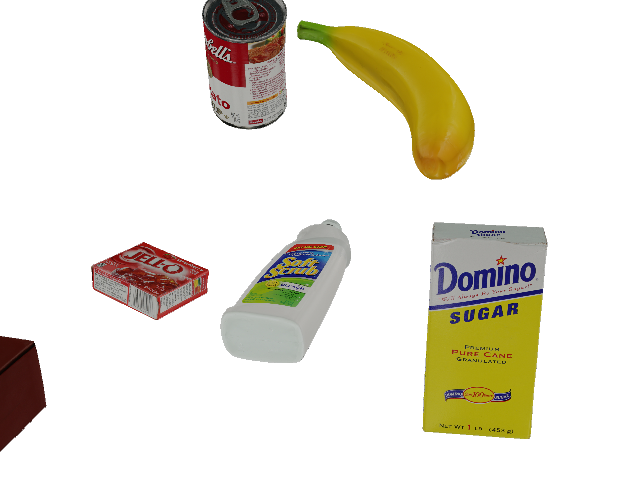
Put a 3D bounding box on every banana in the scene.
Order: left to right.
[{"bbox_3d":[0.051,-0.087,0.645,0.069,0.037,0.198,-12,35,-19],"label":"banana"}]

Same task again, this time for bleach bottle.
[{"bbox_3d":[-0.029,0.047,1.281,0.103,0.068,0.250,5,32,16],"label":"bleach bottle"}]

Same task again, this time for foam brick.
[{"bbox_3d":[-0.224,0.103,0.692,0.053,0.051,0.078,6,29,22],"label":"foam brick"}]

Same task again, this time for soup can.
[{"bbox_3d":[-0.061,-0.151,0.889,0.068,0.068,0.102,0,-38,-1],"label":"soup can"}]

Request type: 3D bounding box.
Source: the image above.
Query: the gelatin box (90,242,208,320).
[{"bbox_3d":[-0.165,0.037,1.032,0.089,0.030,0.073,22,31,29],"label":"gelatin box"}]

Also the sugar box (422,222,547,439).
[{"bbox_3d":[0.134,0.075,0.885,0.093,0.176,0.048,2,21,7],"label":"sugar box"}]
